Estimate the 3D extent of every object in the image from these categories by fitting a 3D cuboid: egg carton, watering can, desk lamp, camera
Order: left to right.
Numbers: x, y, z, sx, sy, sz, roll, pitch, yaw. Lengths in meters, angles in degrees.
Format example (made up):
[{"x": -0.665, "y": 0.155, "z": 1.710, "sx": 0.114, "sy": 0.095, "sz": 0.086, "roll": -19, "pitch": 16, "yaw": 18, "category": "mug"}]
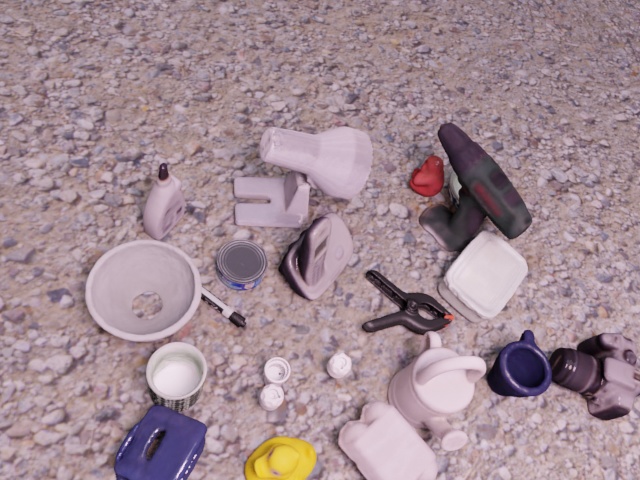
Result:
[{"x": -0.035, "y": -0.110, "z": 0.975, "sx": 0.203, "sy": 0.213, "sz": 0.118, "roll": 0, "pitch": 61, "yaw": -15, "category": "desk lamp"}, {"x": 0.103, "y": 0.320, "z": 0.858, "sx": 0.107, "sy": 0.069, "sz": 0.150, "roll": -36, "pitch": 76, "yaw": -29, "category": "egg carton"}, {"x": 0.184, "y": 0.222, "z": 0.862, "sx": 0.101, "sy": 0.194, "sz": 0.172, "roll": -17, "pitch": 67, "yaw": -23, "category": "watering can"}, {"x": 0.480, "y": 0.221, "z": 1.000, "sx": 0.137, "sy": 0.100, "sz": 0.143, "roll": 22, "pitch": 58, "yaw": -3, "category": "camera"}]

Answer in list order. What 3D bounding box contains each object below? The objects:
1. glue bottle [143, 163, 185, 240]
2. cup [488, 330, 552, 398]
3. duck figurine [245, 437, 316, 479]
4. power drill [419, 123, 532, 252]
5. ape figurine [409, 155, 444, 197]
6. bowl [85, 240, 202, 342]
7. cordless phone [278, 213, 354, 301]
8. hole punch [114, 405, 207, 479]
[{"x": -0.249, "y": -0.070, "z": 0.917, "sx": 0.037, "sy": 0.173, "sz": 0.078, "roll": 34, "pitch": 58, "yaw": 5, "category": "glue bottle"}, {"x": 0.326, "y": 0.215, "z": 0.964, "sx": 0.091, "sy": 0.095, "sz": 0.118, "roll": 21, "pitch": 58, "yaw": -3, "category": "cup"}, {"x": -0.051, "y": 0.313, "z": 0.809, "sx": 0.105, "sy": 0.086, "sz": 0.077, "roll": -11, "pitch": 65, "yaw": -21, "category": "duck figurine"}, {"x": 0.265, "y": -0.075, "z": 1.043, "sx": 0.076, "sy": 0.208, "sz": 0.229, "roll": -37, "pitch": 76, "yaw": -29, "category": "power drill"}, {"x": 0.217, "y": -0.133, "z": 1.130, "sx": 0.078, "sy": 0.092, "sz": 0.076, "roll": -26, "pitch": 71, "yaw": -26, "category": "ape figurine"}, {"x": -0.268, "y": 0.087, "z": 0.881, "sx": 0.167, "sy": 0.074, "sz": 0.167, "roll": 7, "pitch": 60, "yaw": -12, "category": "bowl"}, {"x": 0.009, "y": 0.003, "z": 0.941, "sx": 0.094, "sy": 0.185, "sz": 0.148, "roll": 35, "pitch": 58, "yaw": 6, "category": "cordless phone"}, {"x": -0.217, "y": 0.286, "z": 0.775, "sx": 0.101, "sy": 0.091, "sz": 0.109, "roll": 27, "pitch": 58, "yaw": 1, "category": "hole punch"}]
